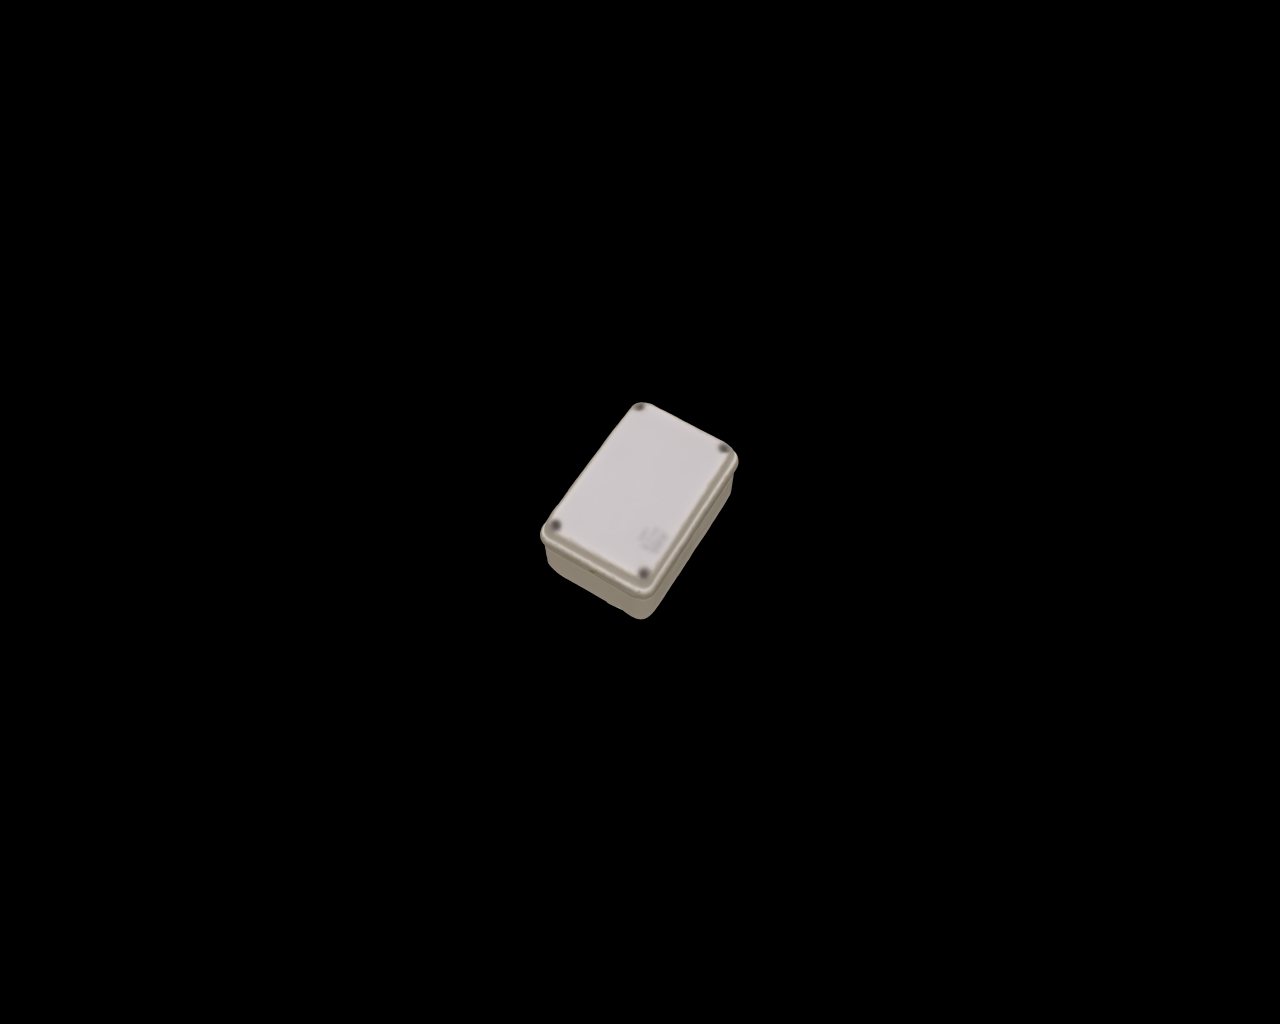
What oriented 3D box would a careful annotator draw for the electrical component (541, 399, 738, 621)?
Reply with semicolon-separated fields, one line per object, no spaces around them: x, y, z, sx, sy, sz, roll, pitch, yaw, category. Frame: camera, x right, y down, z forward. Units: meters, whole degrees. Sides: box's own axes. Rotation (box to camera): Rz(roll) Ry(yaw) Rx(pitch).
0.001;-0.003;0.650;0.078;0.113;0.057;29;-24;14;electrical component
